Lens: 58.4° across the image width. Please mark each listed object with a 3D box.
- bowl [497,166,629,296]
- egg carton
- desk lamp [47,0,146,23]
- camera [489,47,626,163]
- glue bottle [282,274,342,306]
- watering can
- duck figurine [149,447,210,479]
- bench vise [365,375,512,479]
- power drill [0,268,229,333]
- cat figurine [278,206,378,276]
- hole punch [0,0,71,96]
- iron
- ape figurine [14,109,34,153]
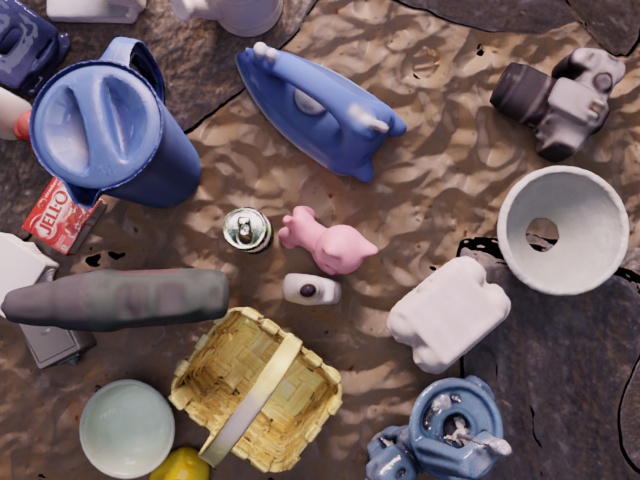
[{"bbox_3d":[0.308,-0.010,0.755,0.167,0.074,0.167,0,86,0],"label":"bowl"},{"bbox_3d":[0.167,0.096,0.750,0.150,0.069,0.107,-41,87,-2],"label":"egg carton"},{"bbox_3d":[-0.282,-0.358,0.712,0.203,0.213,0.118,-1,86,1],"label":"desk lamp"},{"bbox_3d":[0.307,-0.195,0.754,0.137,0.101,0.143,28,87,2],"label":"camera"},{"bbox_3d":[-0.011,0.061,0.702,0.078,0.173,0.037,5,86,1],"label":"glue bottle"},{"bbox_3d":[-0.108,-0.336,0.719,0.101,0.194,0.173,27,87,3],"label":"watering can"},{"bbox_3d":[-0.188,0.321,0.729,0.077,0.086,0.104,33,87,3],"label":"duck figurine"},{"bbox_3d":[0.141,0.256,0.664,0.121,0.219,0.207,36,87,3],"label":"bench vise"},{"bbox_3d":[-0.217,0.071,0.685,0.229,0.208,0.076,-5,86,0],"label":"power drill"},{"bbox_3d":[0.007,0.003,0.734,0.128,0.117,0.067,30,87,2],"label":"cat figurine"},{"bbox_3d":[-0.411,-0.266,0.767,0.101,0.091,0.109,33,87,3],"label":"hole punch"},{"bbox_3d":[-0.014,-0.188,0.735,0.258,0.141,0.119,34,87,3],"label":"iron"},{"bbox_3d":[-0.368,-0.147,0.759,0.078,0.092,0.076,38,87,3],"label":"ape figurine"}]
